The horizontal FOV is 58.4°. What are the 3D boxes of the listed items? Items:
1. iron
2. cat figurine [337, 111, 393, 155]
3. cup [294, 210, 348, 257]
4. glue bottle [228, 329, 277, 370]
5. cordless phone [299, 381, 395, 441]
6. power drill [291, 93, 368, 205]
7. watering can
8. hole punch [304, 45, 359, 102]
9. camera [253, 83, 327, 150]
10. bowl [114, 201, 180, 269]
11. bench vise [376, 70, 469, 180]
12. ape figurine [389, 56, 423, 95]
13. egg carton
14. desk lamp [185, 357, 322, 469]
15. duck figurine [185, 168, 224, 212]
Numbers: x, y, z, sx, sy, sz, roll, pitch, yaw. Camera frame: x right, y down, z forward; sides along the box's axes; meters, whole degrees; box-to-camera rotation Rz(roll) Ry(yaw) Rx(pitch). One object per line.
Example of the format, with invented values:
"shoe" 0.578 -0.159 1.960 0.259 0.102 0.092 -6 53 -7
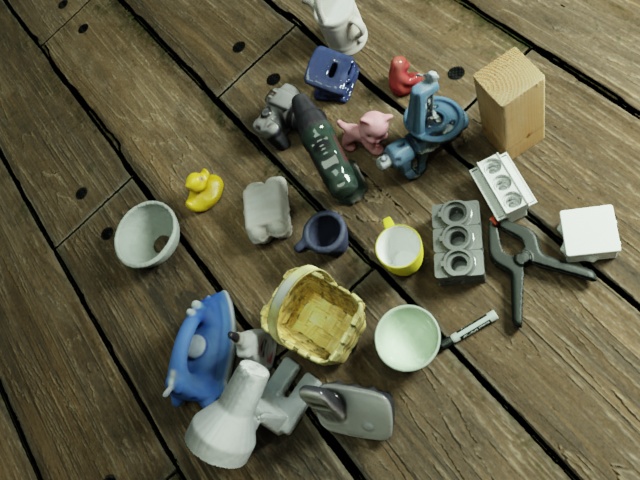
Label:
"iron" -0.252 0.211 1.169 0.118 0.142 0.258 1 70 21
"cat figurine" 0.097 -0.239 1.226 0.127 0.118 0.067 11 74 24
"cup" 0.011 0.004 1.176 0.117 0.095 0.091 -31 62 7
"glue bottle" -0.135 0.202 1.109 0.037 0.173 0.078 -2 69 20
"cordless phone" 0.047 0.292 0.999 0.147 0.185 0.094 1 70 21
"power drill" 0.023 -0.167 1.174 0.075 0.209 0.229 -29 62 8
"watering can" 0.030 -0.524 1.319 0.172 0.194 0.101 12 74 24
"hole punch" 0.029 -0.386 1.324 0.100 0.091 0.109 12 75 24
"camera" -0.065 -0.280 1.313 0.136 0.101 0.143 30 82 28
"bowl" -0.392 -0.003 1.343 0.167 0.075 0.167 -7 68 18
"bench vise" 0.200 -0.218 1.120 0.121 0.220 0.207 31 83 28
"ape figurine" 0.180 -0.368 1.259 0.076 0.092 0.077 -37 62 4
"egg carton" -0.115 -0.066 1.266 0.107 0.070 0.150 -15 65 15
"desk lamp" -0.122 0.304 1.042 0.117 0.214 0.203 30 82 28
"duck figurine" -0.284 -0.121 1.342 0.077 0.086 0.104 36 85 28
